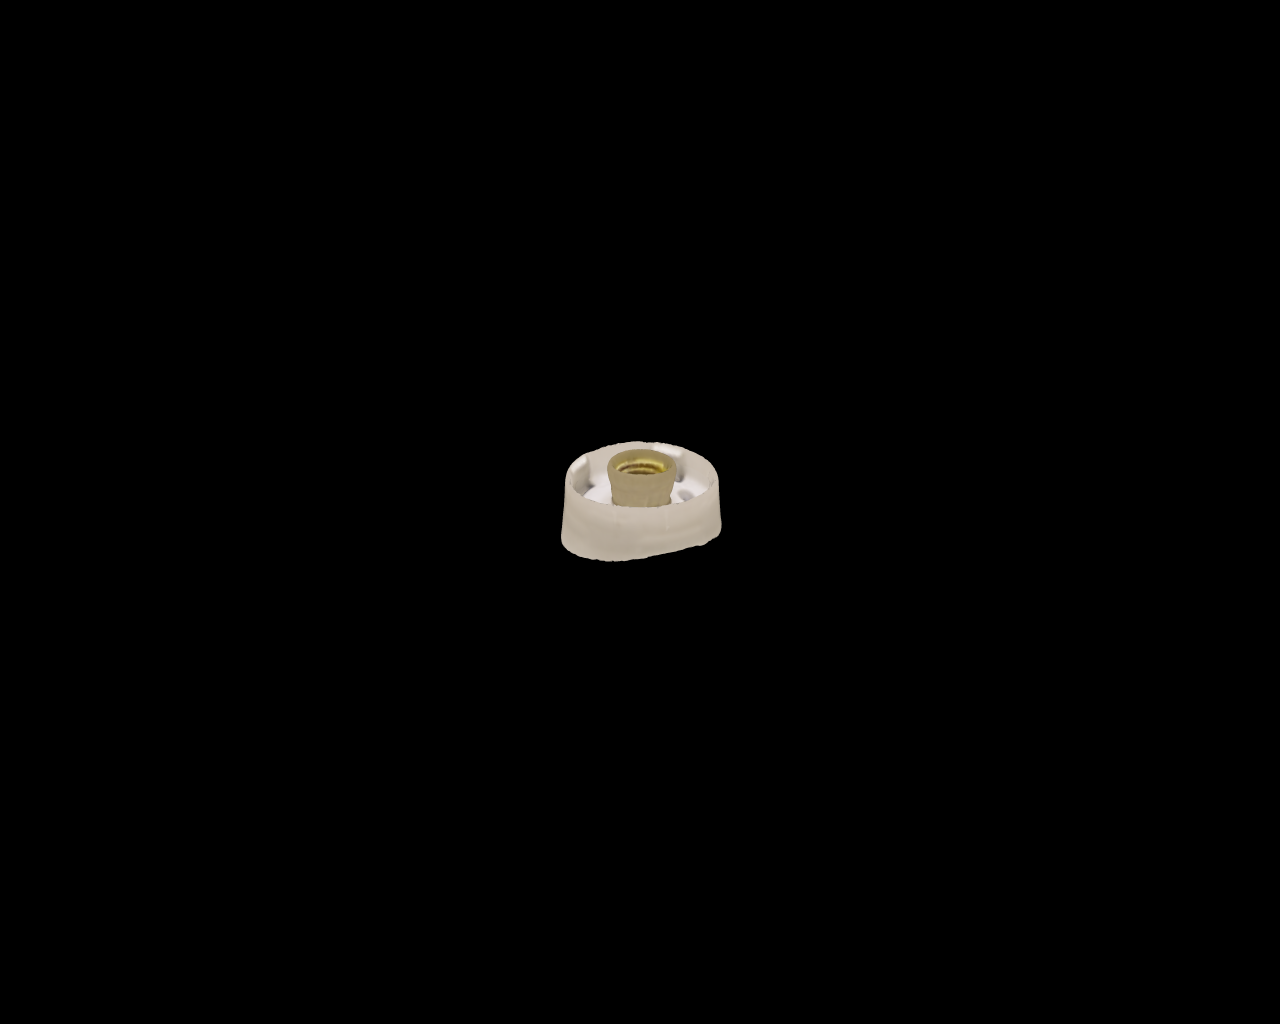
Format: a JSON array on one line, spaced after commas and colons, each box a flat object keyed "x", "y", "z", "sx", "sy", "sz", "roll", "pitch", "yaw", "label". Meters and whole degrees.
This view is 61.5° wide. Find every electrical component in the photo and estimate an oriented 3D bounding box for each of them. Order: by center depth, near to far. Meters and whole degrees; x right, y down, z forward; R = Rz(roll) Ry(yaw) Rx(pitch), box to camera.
[{"x": 0.001, "y": -0.003, "z": 0.650, "sx": 0.099, "sy": 0.064, "sz": 0.099, "roll": 0, "pitch": 29, "yaw": 0, "label": "electrical component"}]
